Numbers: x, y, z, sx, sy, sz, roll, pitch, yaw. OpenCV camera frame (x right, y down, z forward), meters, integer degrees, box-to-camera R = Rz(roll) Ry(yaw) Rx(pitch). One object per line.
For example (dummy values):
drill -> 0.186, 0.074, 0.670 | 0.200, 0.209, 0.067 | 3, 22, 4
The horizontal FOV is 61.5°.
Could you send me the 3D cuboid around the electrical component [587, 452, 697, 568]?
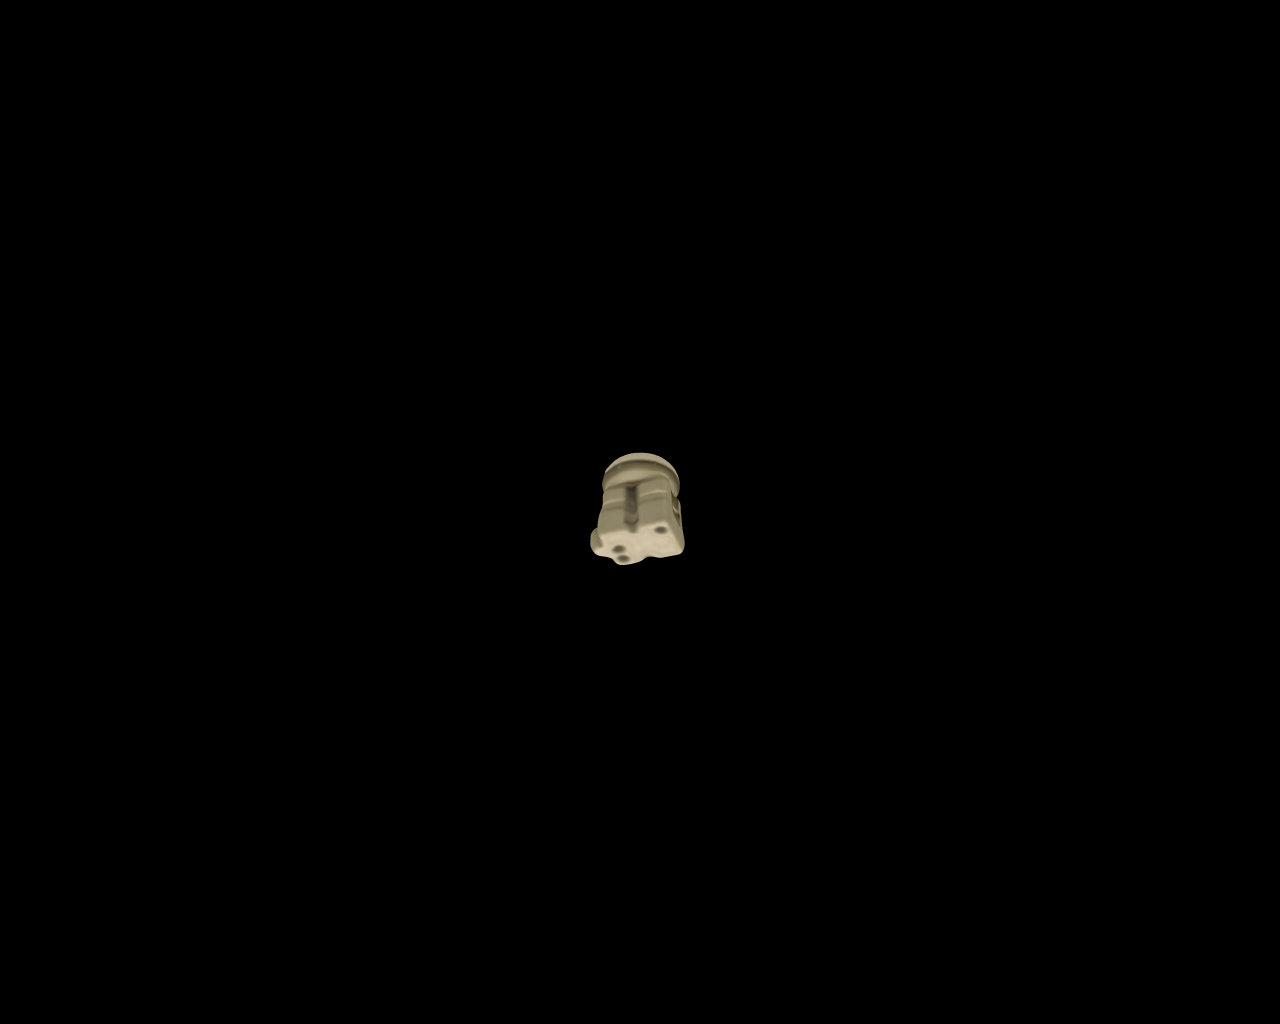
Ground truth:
electrical component -> 0.001, -0.003, 0.650 | 0.066, 0.055, 0.048 | -11, -39, 13
